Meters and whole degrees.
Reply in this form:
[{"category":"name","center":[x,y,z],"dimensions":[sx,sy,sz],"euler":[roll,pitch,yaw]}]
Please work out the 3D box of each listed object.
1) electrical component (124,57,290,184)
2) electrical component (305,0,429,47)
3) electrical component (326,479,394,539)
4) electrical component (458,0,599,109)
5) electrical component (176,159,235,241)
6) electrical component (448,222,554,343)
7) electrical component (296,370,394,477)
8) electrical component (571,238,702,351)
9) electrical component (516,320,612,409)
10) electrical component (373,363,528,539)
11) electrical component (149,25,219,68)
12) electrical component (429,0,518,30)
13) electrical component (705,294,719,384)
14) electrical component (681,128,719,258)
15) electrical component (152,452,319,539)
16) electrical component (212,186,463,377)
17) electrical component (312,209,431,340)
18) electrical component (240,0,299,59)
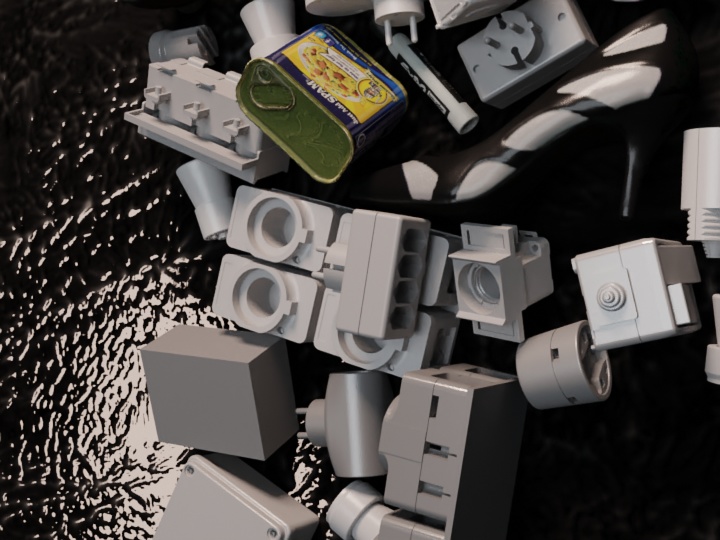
[{"category":"electrical component","center":[-0.114,-0.122,0.854],"dimensions":[0.121,0.079,0.063],"euler":[25,119,25]},{"category":"electrical component","center":[0.028,-0.200,0.784],"dimensions":[0.138,0.052,0.073],"euler":[-6,87,13]},{"category":"electrical component","center":[0.008,0.190,0.806],"dimensions":[0.055,0.045,0.045],"euler":[36,106,25]},{"category":"electrical component","center":[0.109,-0.155,0.738],"dimensions":[0.083,0.076,0.047],"euler":[-29,76,26]},{"category":"electrical component","center":[-0.121,-0.057,0.885],"dimensions":[0.044,0.044,0.065],"euler":[-21,84,27]},{"category":"electrical component","center":[0.100,0.004,0.741],"dimensions":[0.042,0.064,0.081],"euler":[11,115,46]},{"category":"electrical component","center":[-0.015,0.116,0.821],"dimensions":[0.079,0.043,0.077],"euler":[-5,86,29]},{"category":"electrical component","center":[0.180,0.015,0.684],"dimensions":[0.061,0.096,0.061],"euler":[-15,82,28]},{"category":"electrical component","center":[0.138,0.066,0.732],"dimensions":[0.047,0.055,0.055],"euler":[-18,81,31]},{"category":"electrical component","center":[0.058,0.163,0.745],"dimensions":[0.060,0.105,0.186],"euler":[11,94,29]},{"category":"electrical component","center":[-0.147,-0.184,0.903],"dimensions":[0.046,0.040,0.040],"euler":[-7,86,23]},{"category":"electrical component","center":[0.073,-0.219,0.716],"dimensions":[0.061,0.062,0.096],"euler":[-19,91,-15]},{"category":"electrical component","center":[0.243,0.045,0.679],"dimensions":[0.045,0.045,0.055],"euler":[7,93,29]},{"category":"electrical component","center":[0.228,-0.048,0.689],"dimensions":[0.043,0.043,0.081],"euler":[2,90,29]},{"category":"electrical component","center":[-0.105,0.218,0.862],"dimensions":[0.109,0.056,0.108],"euler":[30,103,26]},{"category":"electrical component","center":[-0.017,0.007,0.814],"dimensions":[0.186,0.060,0.105],"euler":[16,97,28]},{"category":"electrical component","center":[0.000,0.000,0.742],"dimensions":[0.076,0.047,0.083],"euler":[11,95,29]},{"category":"electrical component","center":[-0.067,-0.183,0.854],"dimensions":[0.045,0.045,0.055],"euler":[-19,81,28]}]
